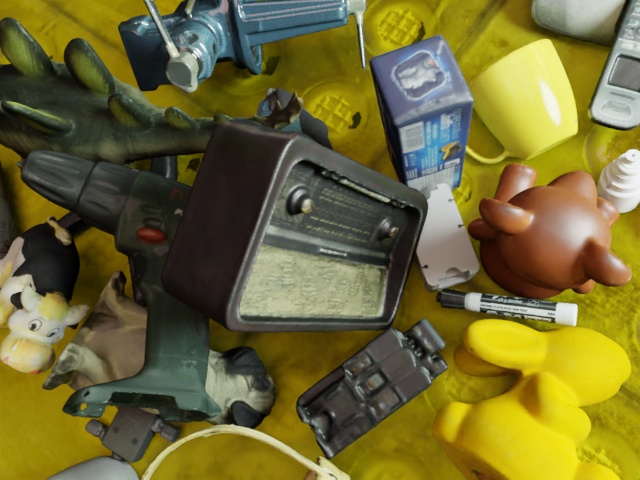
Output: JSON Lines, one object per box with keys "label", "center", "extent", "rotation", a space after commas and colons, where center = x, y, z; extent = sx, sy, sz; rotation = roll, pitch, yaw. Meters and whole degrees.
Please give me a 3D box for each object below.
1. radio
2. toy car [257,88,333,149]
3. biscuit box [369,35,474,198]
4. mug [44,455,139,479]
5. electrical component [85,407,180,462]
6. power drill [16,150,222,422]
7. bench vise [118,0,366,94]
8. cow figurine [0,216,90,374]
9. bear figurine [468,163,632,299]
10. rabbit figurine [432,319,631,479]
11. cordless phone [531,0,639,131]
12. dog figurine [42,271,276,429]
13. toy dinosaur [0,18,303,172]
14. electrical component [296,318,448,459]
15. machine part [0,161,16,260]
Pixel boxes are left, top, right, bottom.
{"label": "radio", "center": [-0.001, -0.001, 0.423], "extent": [0.073, 0.229, 0.131], "rotation": [21, 94, 33]}
{"label": "toy car", "center": [-0.039, -0.067, 0.547], "extent": [0.103, 0.109, 0.162], "rotation": [-28, 64, 21]}
{"label": "biscuit box", "center": [0.090, -0.094, 0.474], "extent": [0.059, 0.202, 0.063], "rotation": [-19, 74, 7]}
{"label": "mug", "center": [-0.217, 0.254, 0.498], "extent": [0.110, 0.107, 0.080], "rotation": [7, 80, 14]}
{"label": "electrical component", "center": [-0.192, 0.193, 0.552], "extent": [0.094, 0.021, 0.063], "rotation": [24, 82, 14]}
{"label": "power drill", "center": [-0.147, 0.039, 0.441], "extent": [0.232, 0.086, 0.207], "rotation": [13, 55, -20]}
{"label": "bench vise", "center": [-0.071, -0.221, 0.549], "extent": [0.241, 0.224, 0.128], "rotation": [-6, 117, 4]}
{"label": "cow figurine", "center": [-0.263, 0.048, 0.515], "extent": [0.098, 0.068, 0.168], "rotation": [-50, 43, 6]}
{"label": "bear figurine", "center": [0.189, -0.016, 0.443], "extent": [0.120, 0.195, 0.132], "rotation": [27, 82, 18]}
{"label": "rabbit figurine", "center": [0.187, 0.140, 0.465], "extent": [0.173, 0.121, 0.162], "rotation": [-43, 64, -16]}
{"label": "cordless phone", "center": [0.275, -0.204, 0.532], "extent": [0.147, 0.088, 0.184], "rotation": [20, 86, 14]}
{"label": "dog figurine", "center": [-0.153, 0.133, 0.533], "extent": [0.190, 0.172, 0.121], "rotation": [34, 70, -16]}
{"label": "toy dinosaur", "center": [-0.218, -0.109, 0.496], "extent": [0.472, 0.198, 0.105], "rotation": [5, 79, 17]}
{"label": "electrical component", "center": [0.051, 0.123, 0.477], "extent": [0.134, 0.115, 0.058], "rotation": [-37, 78, 0]}
{"label": "machine part", "center": [-0.390, -0.016, 0.608], "extent": [0.079, 0.079, 0.243], "rotation": [-22, 73, 5]}
